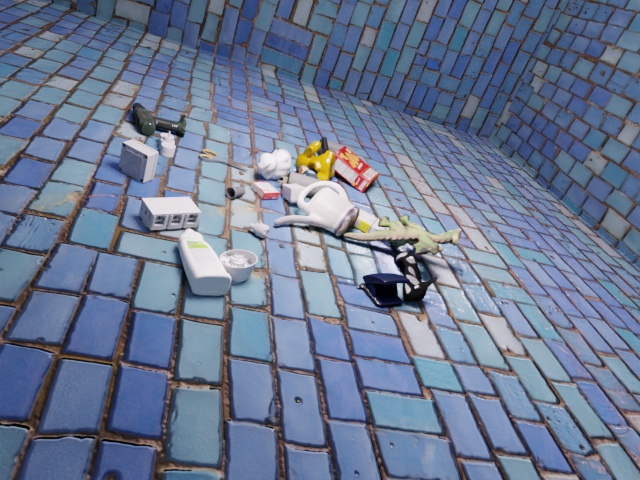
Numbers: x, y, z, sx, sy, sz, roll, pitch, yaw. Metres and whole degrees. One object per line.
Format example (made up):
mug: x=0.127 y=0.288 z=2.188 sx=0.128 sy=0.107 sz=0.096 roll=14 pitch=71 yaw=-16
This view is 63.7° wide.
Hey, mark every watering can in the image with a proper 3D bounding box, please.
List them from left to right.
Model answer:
watering can: x=0.006 y=-0.092 z=1.828 sx=0.225 sy=0.101 sz=0.354 roll=35 pitch=46 yaw=11

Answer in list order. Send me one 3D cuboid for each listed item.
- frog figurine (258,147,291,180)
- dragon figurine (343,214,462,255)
frog figurine: x=-0.176 y=-0.296 z=2.014 sx=0.137 sy=0.122 sz=0.161 roll=-40 pitch=7 yaw=6
dragon figurine: x=0.312 y=-0.002 z=1.794 sx=0.412 sy=0.121 sz=0.245 roll=-8 pitch=17 yaw=-24
